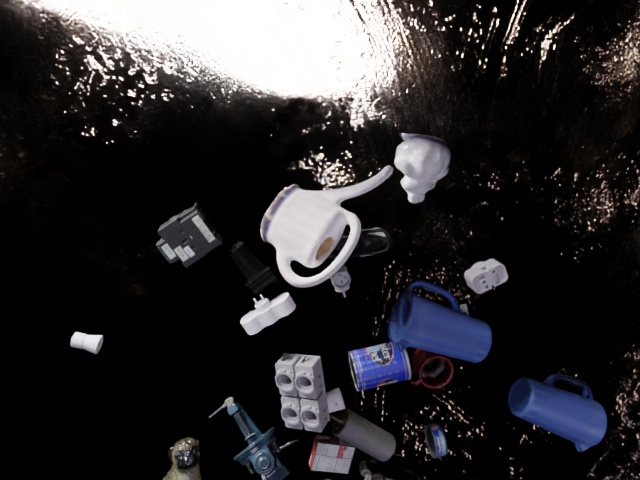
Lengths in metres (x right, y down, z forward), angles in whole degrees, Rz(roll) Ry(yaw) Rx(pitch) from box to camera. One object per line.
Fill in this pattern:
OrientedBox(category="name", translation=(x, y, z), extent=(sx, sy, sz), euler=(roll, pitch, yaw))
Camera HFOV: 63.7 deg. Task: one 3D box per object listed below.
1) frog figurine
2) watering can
OrientedBox(category="frog figurine", translation=(0.237, -0.167, 1.224), extent=(0.137, 0.123, 0.159), euler=(11, 91, -31))
OrientedBox(category="watering can", translation=(0.004, -0.060, 1.184), extent=(0.226, 0.102, 0.351), euler=(28, 77, 24))
